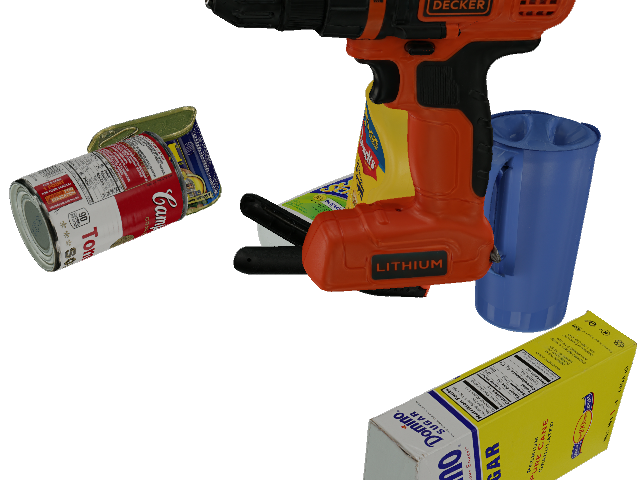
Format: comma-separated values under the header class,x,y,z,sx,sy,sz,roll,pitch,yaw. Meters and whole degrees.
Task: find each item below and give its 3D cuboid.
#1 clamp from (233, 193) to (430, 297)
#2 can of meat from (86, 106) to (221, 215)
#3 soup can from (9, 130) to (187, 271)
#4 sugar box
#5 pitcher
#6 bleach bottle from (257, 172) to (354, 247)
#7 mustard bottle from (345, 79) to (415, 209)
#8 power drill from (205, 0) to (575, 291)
class,x,y,z,sx,sy,sz,roll,pitch,yaw
clamp,0.010,0.018,1.046,0.210,0.036,0.164,19,22,-2
can of meat,-0.149,-0.066,0.979,0.102,0.084,0.057,-13,30,10
soup can,-0.152,-0.028,0.732,0.102,0.068,0.069,-25,13,-30
sugar box,0.105,0.115,0.623,0.175,0.093,0.048,-23,42,-32
pitcher,0.233,-0.017,1.224,0.149,0.243,0.145,-1,26,-5
bleach bottle,0.047,-0.047,1.321,0.250,0.068,0.103,-30,44,-34
mustard bottle,0.059,-0.072,0.842,0.058,0.096,0.192,-1,-42,-9
power drill,0.032,-0.065,0.548,0.184,0.188,0.057,-3,32,-10
